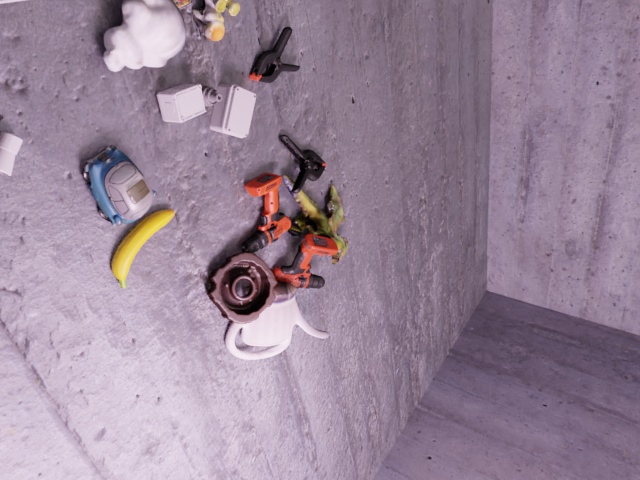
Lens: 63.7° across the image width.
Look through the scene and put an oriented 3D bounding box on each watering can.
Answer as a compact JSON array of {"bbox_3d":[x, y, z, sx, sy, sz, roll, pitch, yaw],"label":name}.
[{"bbox_3d":[-0.110,0.223,1.475,0.349,0.105,0.222,-5,109,-36],"label":"watering can"}]

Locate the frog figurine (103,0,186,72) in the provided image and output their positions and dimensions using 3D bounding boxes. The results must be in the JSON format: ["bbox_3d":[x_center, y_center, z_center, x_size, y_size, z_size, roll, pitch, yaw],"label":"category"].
[{"bbox_3d":[-0.327,-0.378,0.947,0.134,0.123,0.163,96,17,-50],"label":"frog figurine"}]

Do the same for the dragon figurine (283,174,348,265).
[{"bbox_3d":[0.005,-0.080,1.591,0.248,0.122,0.402,-63,141,-49],"label":"dragon figurine"}]
